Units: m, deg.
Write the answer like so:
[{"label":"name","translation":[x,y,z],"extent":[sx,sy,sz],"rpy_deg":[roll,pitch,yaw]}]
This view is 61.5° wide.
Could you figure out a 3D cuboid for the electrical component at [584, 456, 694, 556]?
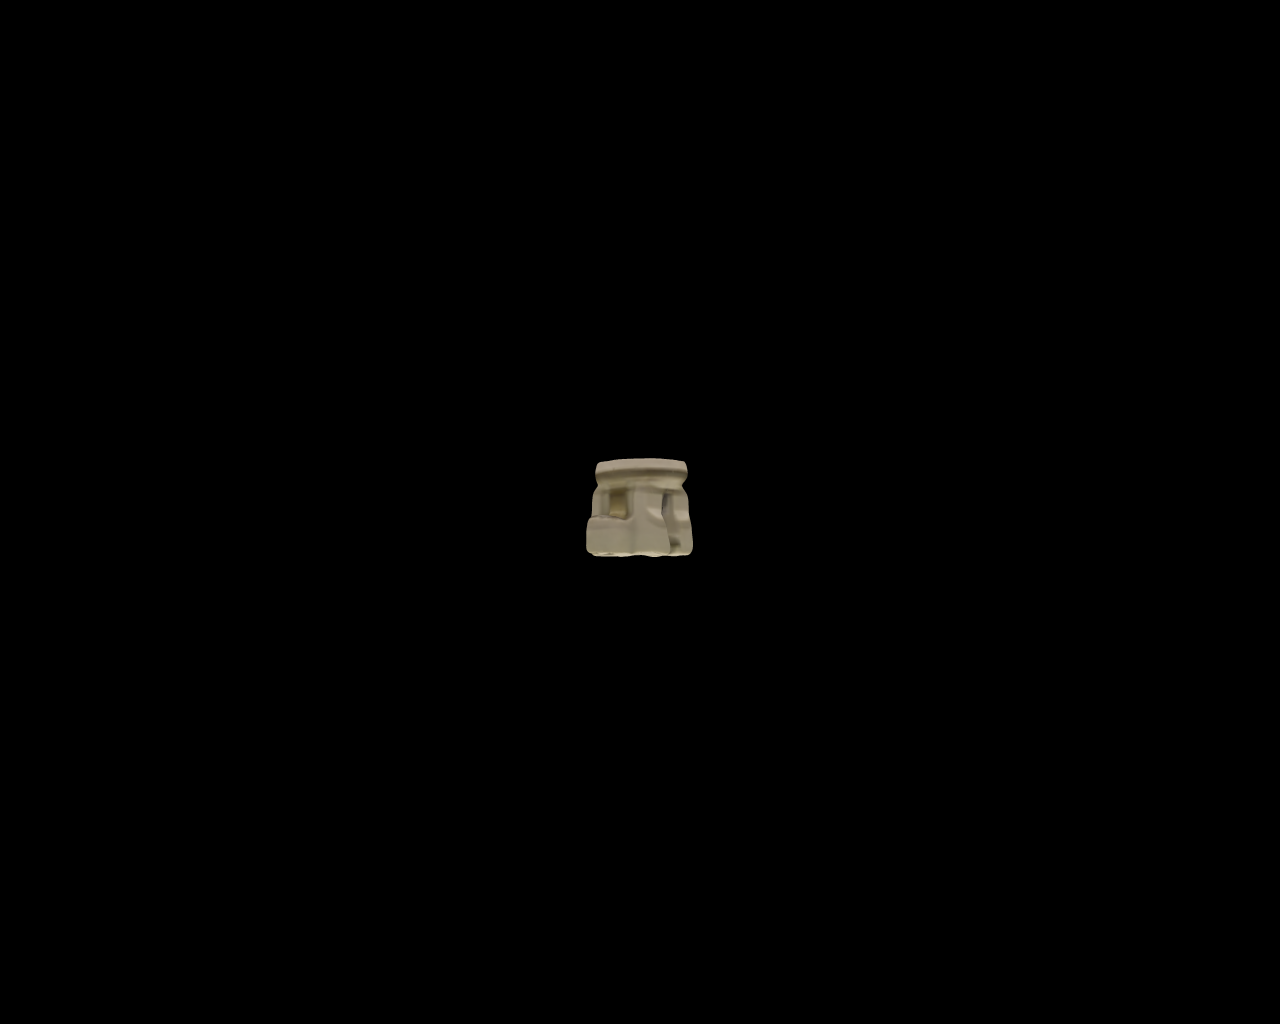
[{"label":"electrical component","translation":[0.001,-0.003,0.650],"extent":[0.058,0.057,0.078],"rpy_deg":[-4,-6,39]}]
